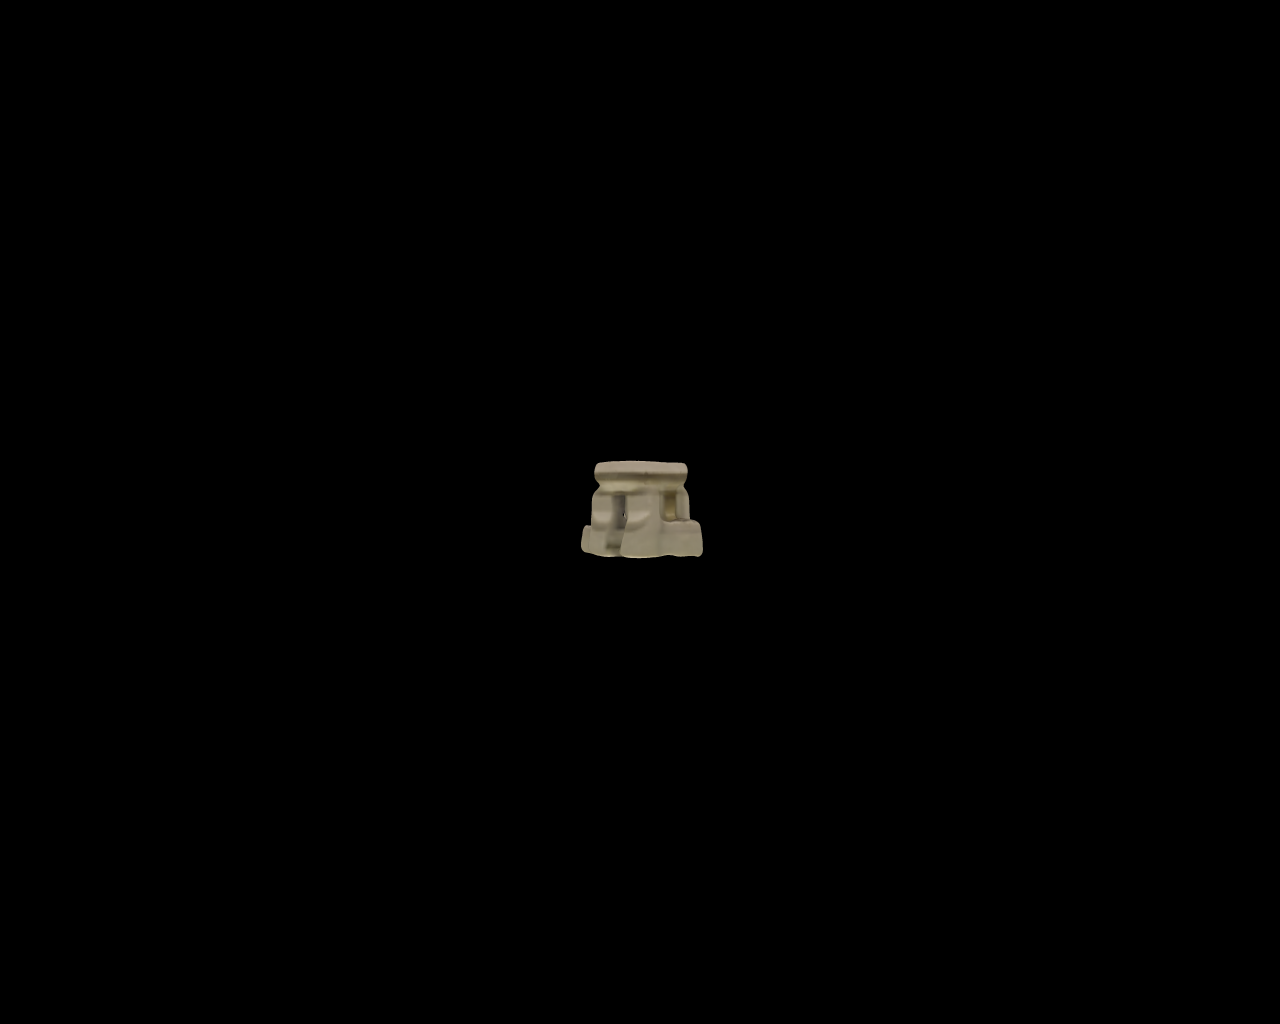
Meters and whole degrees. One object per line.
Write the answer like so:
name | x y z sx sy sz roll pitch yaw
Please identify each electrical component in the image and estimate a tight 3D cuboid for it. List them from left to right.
electrical component | 0.001 -0.003 0.650 0.078 0.057 0.058 0 0 37
